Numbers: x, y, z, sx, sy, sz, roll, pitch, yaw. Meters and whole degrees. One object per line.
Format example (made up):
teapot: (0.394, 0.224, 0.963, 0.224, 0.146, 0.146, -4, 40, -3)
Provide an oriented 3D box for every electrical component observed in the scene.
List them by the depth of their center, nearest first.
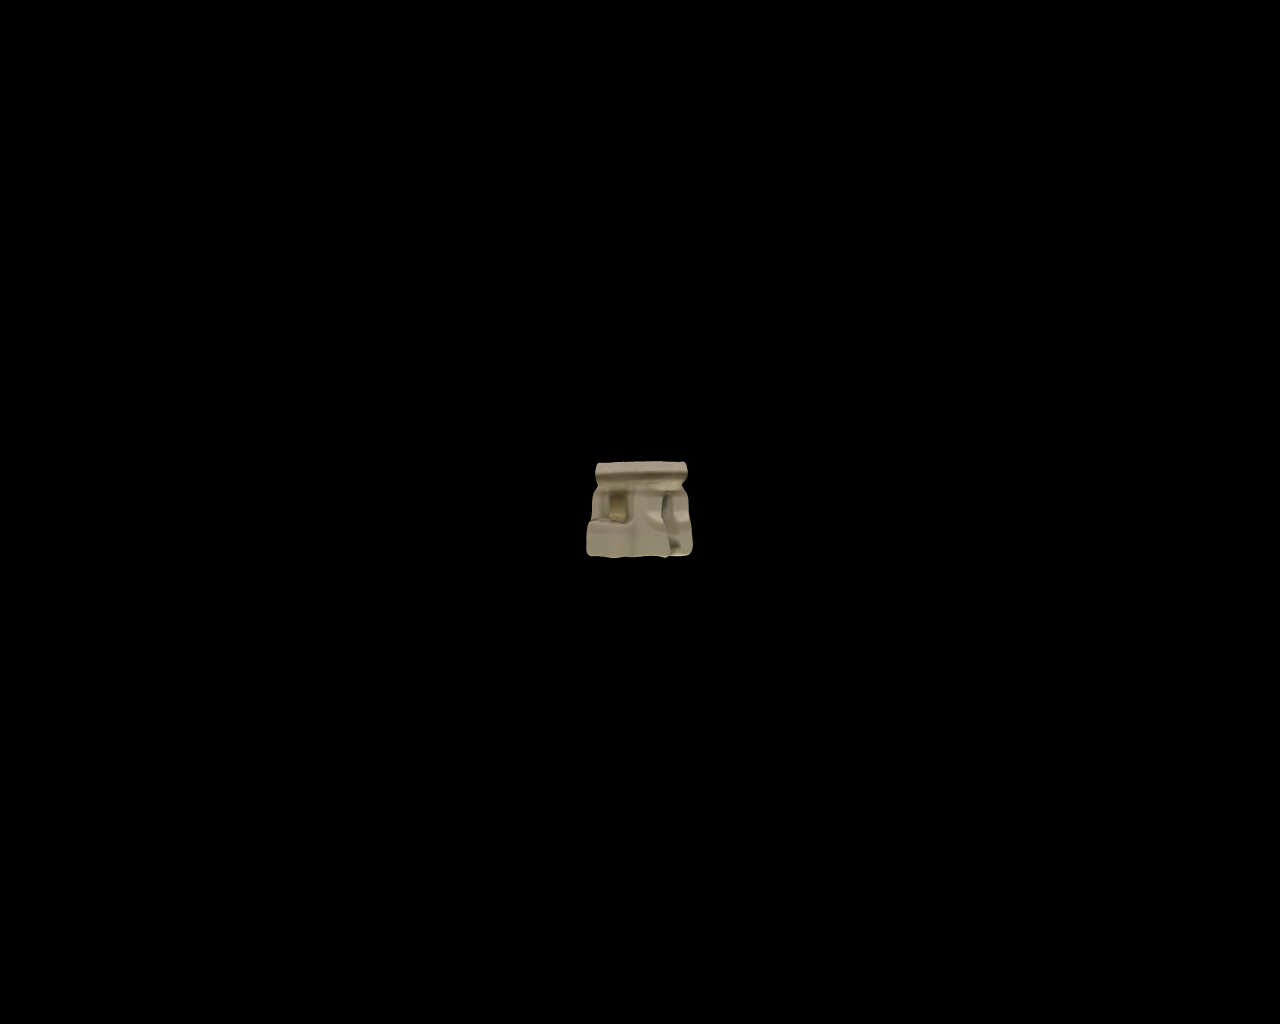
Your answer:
electrical component: (0.001, -0.003, 0.650, 0.058, 0.057, 0.078, 0, 0, 39)
